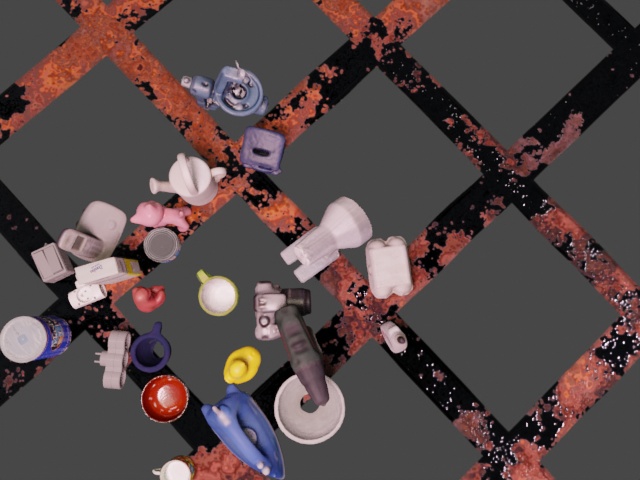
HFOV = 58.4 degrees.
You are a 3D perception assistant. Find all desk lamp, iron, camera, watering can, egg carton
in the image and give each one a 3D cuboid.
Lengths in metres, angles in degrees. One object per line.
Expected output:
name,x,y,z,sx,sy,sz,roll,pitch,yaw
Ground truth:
desk lamp,0.012,0.005,1.346,0.203,0.213,0.118,-37,85,-5
iron,-0.166,0.465,1.323,0.119,0.141,0.258,-39,86,-5
camera,-0.089,0.168,1.380,0.137,0.101,0.143,-2,83,-2
watering can,-0.313,-0.144,1.363,0.173,0.194,0.101,-36,85,-5
egg carton,0.169,0.067,1.415,0.107,0.069,0.150,-9,84,-3

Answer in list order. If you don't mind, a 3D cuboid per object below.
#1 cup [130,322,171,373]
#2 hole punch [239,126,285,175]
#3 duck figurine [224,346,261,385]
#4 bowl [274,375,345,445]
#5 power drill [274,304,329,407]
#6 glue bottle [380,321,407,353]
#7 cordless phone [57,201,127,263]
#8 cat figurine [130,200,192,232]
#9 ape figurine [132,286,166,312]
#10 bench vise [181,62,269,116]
cup,-0.390,0.252,1.365,0.091,0.095,0.118,12,83,0
hole punch,-0.141,-0.222,1.429,0.108,0.091,0.101,14,83,0
duck figurine,-0.189,0.303,1.369,0.077,0.086,0.104,44,84,4
bowl,-0.025,0.396,1.369,0.167,0.074,0.167,0,83,-2
power drill,-0.036,0.259,1.317,0.075,0.208,0.229,-24,84,-4
glue bottle,0.179,0.231,1.345,0.037,0.173,0.078,-29,85,-4
cordless phone,-0.541,-0.025,1.347,0.094,0.185,0.148,20,83,1
cat figurine,-0.386,-0.062,1.390,0.128,0.117,0.067,2,83,-1
ape figurine,-0.419,0.136,1.379,0.078,0.092,0.076,30,83,2
bench vise,-0.233,-0.360,1.378,0.207,0.219,0.121,-6,83,-2
